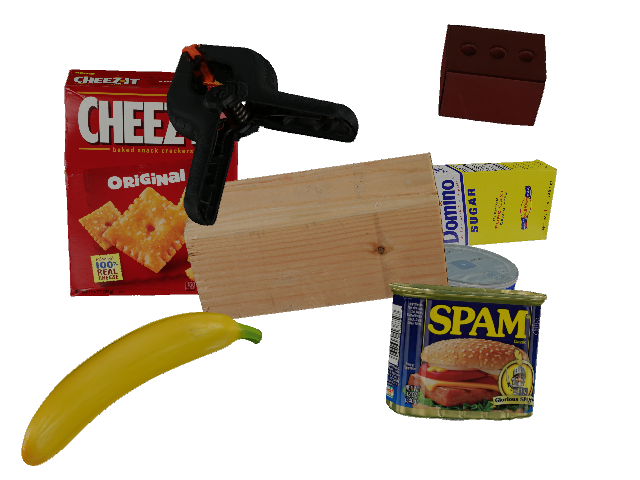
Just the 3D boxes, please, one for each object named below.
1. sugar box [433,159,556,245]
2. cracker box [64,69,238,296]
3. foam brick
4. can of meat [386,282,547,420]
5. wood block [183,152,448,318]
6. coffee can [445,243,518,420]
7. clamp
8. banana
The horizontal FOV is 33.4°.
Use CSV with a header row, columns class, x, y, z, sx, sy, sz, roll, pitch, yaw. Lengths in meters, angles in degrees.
class,x,y,z,sx,sy,sz,roll,pitch,yaw
sugar box,0.190,-0.043,1.255,0.176,0.093,0.048,-6,21,-26
cracker box,-0.163,-0.053,1.040,0.164,0.214,0.072,0,22,-8
foam brick,0.133,-0.127,0.827,0.078,0.053,0.051,6,-37,2
can of meat,0.095,0.074,0.711,0.102,0.084,0.057,4,1,-14
wood block,-0.002,-0.002,0.902,0.206,0.091,0.090,-7,30,5
coffee can,0.127,0.086,1.023,0.103,0.140,0.103,6,20,-2
clamp,-0.047,-0.088,0.710,0.120,0.039,0.171,-21,45,-2
banana,-0.138,0.100,0.768,0.198,0.069,0.037,-27,38,-2
